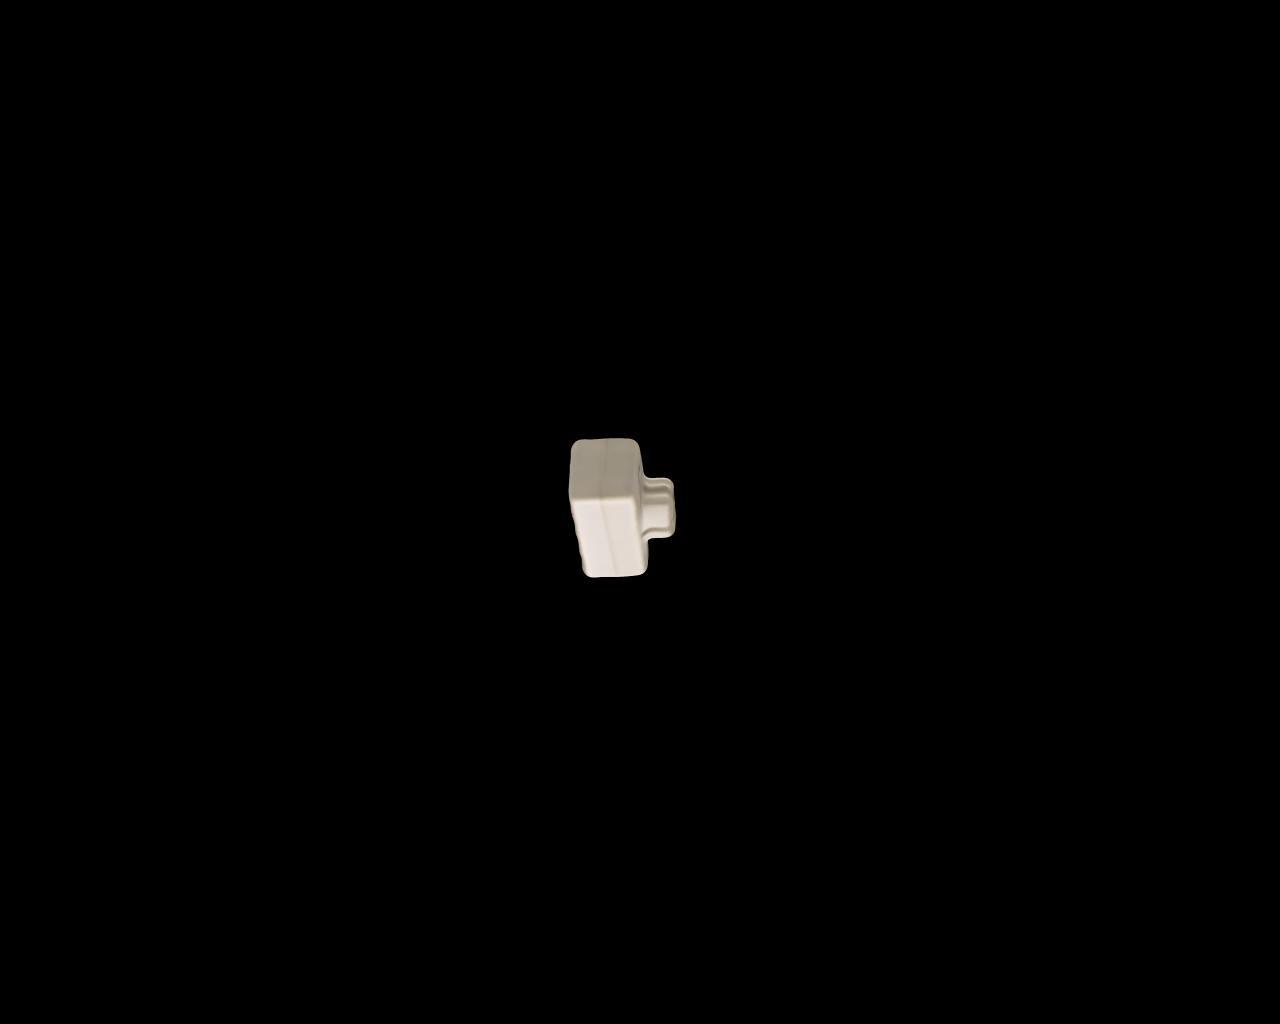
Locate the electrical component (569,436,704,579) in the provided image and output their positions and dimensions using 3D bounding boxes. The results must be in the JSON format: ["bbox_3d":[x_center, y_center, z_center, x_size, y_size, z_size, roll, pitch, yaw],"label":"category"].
[{"bbox_3d":[0.001,-0.003,0.650,0.076,0.047,0.083,-3,-37,4],"label":"electrical component"}]
